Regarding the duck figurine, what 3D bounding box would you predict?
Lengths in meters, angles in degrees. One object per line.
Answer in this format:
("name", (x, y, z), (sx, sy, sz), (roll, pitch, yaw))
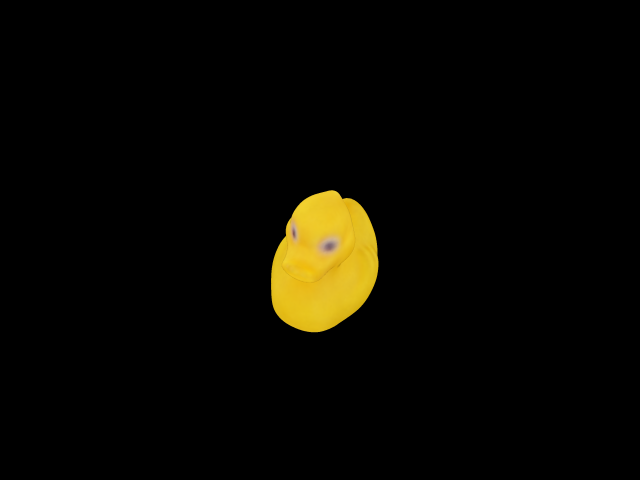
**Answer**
("duck figurine", (0.004, 0.001, 0.400), (0.077, 0.086, 0.105), (21, 54, 16))
